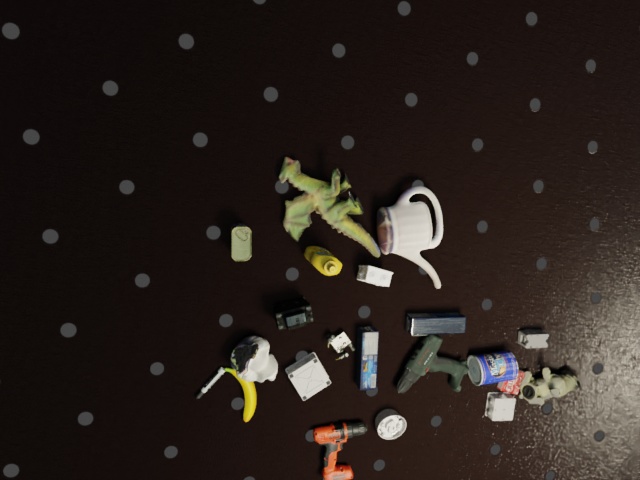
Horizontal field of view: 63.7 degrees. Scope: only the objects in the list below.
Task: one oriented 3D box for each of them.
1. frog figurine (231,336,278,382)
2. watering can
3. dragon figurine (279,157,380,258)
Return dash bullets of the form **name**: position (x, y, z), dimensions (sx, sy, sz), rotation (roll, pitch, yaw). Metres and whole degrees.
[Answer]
- **frog figurine**: position (-0.195, 0.373, 1.602), dimensions (0.157, 0.123, 0.139), rotation (34, 68, -53)
- **watering can**: position (0.292, 0.002, 1.651), dimensions (0.225, 0.104, 0.345), rotation (-7, 98, -11)
- **dragon figurine**: position (0.005, -0.080, 1.593), dimensions (0.242, 0.123, 0.407), rotation (-24, 101, 9)
